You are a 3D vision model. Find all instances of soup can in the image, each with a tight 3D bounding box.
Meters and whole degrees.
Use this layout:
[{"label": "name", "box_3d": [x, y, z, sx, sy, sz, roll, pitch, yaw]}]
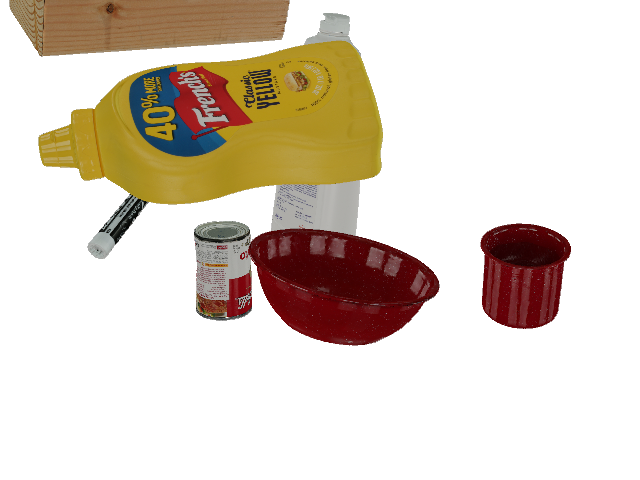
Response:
[{"label": "soup can", "box_3d": [-0.116, 0.035, 1.267, 0.068, 0.102, 0.068, 0, 21, 0]}]

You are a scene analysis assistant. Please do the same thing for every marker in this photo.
[{"label": "marker", "box_3d": [-0.169, -0.029, 0.952, 0.020, 0.020, 0.121, 0, 39, 29]}]

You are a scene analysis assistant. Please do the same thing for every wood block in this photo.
[{"label": "wood block", "box_3d": [-0.133, -0.212, 0.852, 0.205, 0.091, 0.090, -10, 41, -29]}]

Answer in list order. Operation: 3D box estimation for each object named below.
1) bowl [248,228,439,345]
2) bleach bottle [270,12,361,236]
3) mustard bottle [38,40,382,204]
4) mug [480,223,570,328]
[{"label": "bowl", "box_3d": [0.015, 0.043, 0.890, 0.162, 0.055, 0.162, 10, 18, -4]}, {"label": "bleach bottle", "box_3d": [0.006, -0.112, 1.133, 0.067, 0.251, 0.103, -11, 26, -43]}, {"label": "mustard bottle", "box_3d": [-0.066, -0.065, 0.620, 0.191, 0.096, 0.058, -9, -40, -7]}, {"label": "mug", "box_3d": [0.211, 0.033, 1.137, 0.093, 0.081, 0.117, -6, 30, -8]}]
